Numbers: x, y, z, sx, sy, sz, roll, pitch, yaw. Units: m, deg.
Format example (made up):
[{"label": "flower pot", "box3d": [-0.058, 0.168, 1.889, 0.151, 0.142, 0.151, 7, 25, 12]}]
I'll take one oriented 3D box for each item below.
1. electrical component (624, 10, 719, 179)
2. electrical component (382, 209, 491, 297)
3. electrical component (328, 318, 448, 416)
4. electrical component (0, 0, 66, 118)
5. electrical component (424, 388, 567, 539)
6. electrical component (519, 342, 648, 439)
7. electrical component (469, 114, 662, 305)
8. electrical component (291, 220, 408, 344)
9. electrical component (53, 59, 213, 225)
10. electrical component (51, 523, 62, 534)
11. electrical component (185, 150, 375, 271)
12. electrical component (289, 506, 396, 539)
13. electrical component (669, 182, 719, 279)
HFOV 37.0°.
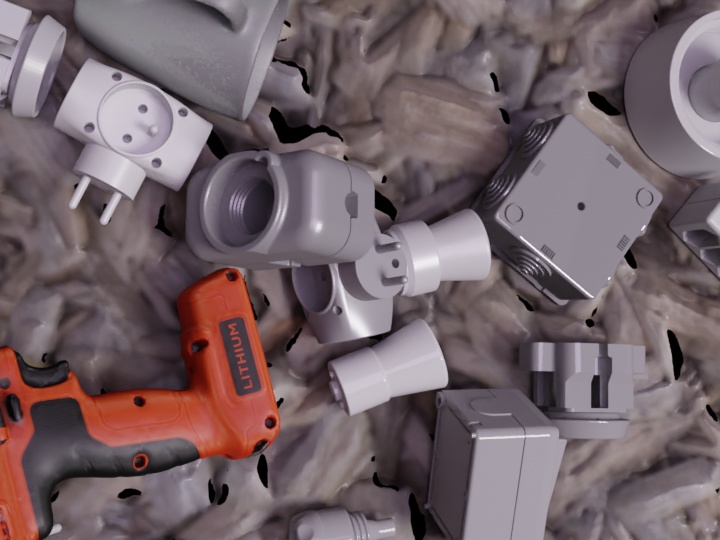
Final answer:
[{"label": "electrical component", "box3d": [0.235, -0.116, 0.698, 0.108, 0.060, 0.108, 1, 87, -16]}, {"label": "electrical component", "box3d": [0.045, -0.010, 0.648, 0.055, 0.045, 0.045, -13, 91, -16]}, {"label": "electrical component", "box3d": [0.014, 0.060, 0.639, 0.065, 0.044, 0.044, -20, 93, -11]}, {"label": "electrical component", "box3d": [-0.194, -0.116, 0.578, 0.057, 0.058, 0.078, 20, 82, -12]}, {"label": "electrical component", "box3d": [0.079, 0.124, 0.635, 0.061, 0.061, 0.096, 0, 107, -16]}, {"label": "electrical component", "box3d": [0.138, 0.075, 0.665, 0.078, 0.058, 0.057, 3, 84, -16]}, {"label": "electrical component", "box3d": [0.127, -0.038, 0.671, 0.100, 0.048, 0.099, 39, 79, -11]}, {"label": "electrical component", "box3d": [0.000, 0.000, 0.618, 0.044, 0.079, 0.077, -11, 91, -37]}, {"label": "electrical component", "box3d": [-0.134, -0.065, 0.599, 0.077, 0.044, 0.079, 28, 81, -13]}, {"label": "electrical component", "box3d": [-0.201, 0.141, 0.571, 0.079, 0.044, 0.077, -17, 92, -16]}, {"label": "electrical component", "box3d": [-0.047, -0.032, 0.588, 0.059, 0.095, 0.053, 12, 76, -55]}, {"label": "electrical component", "box3d": [-0.009, 0.156, 0.631, 0.061, 0.035, 0.035, -5, 89, -19]}, {"label": "electrical component", "box3d": [0.264, -0.030, 0.711, 0.083, 0.047, 0.075, 44, 78, -10]}]
